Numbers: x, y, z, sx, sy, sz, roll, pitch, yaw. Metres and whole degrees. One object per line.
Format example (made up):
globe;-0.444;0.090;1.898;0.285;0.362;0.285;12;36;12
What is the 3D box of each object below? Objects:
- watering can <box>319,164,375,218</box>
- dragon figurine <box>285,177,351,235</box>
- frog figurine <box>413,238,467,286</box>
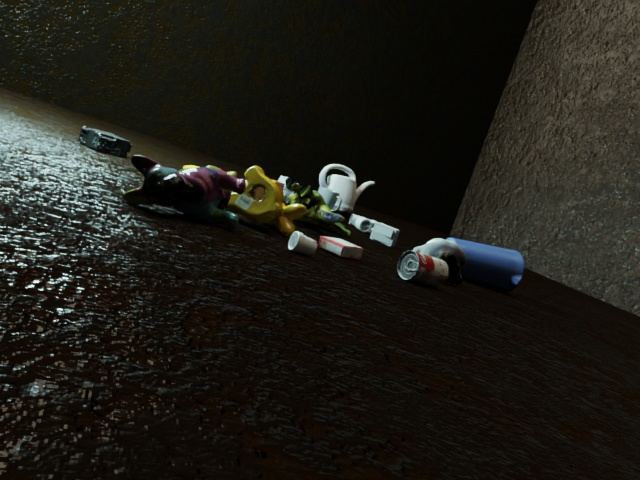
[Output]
watering can;0.121;-0.203;2.248;0.346;0.226;0.104;13;-10;-43
dragon figurine;0.005;-0.077;1.532;0.240;0.122;0.415;24;4;-42
frog figurine;0.312;0.040;1.387;0.137;0.121;0.162;-1;22;-8
